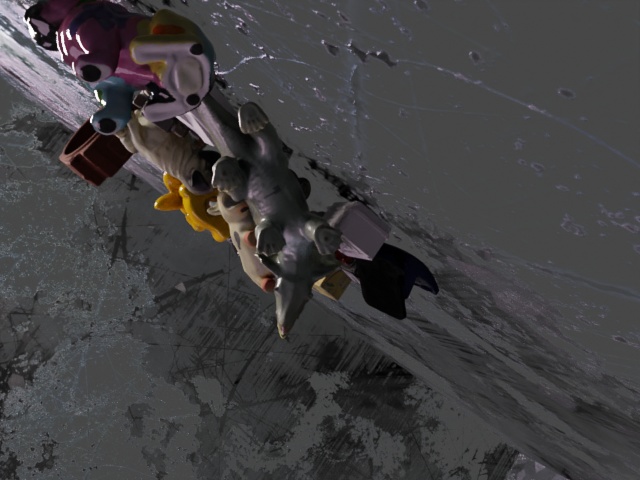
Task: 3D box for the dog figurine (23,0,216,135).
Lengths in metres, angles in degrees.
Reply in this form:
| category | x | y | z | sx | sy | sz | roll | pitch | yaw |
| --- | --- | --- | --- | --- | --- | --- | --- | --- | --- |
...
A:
| category | x | y | z | sx | sy | sz | roll | pitch | yaw |
| --- | --- | --- | --- | --- | --- | --- | --- | --- | --- |
| dog figurine | -0.236 | -0.242 | 0.629 | 0.108 | 0.192 | 0.219 | 91 | 155 | -57 |

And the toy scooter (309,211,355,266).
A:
| category | x | y | z | sx | sy | sz | roll | pitch | yaw |
| --- | --- | --- | --- | --- | --- | --- | --- | --- | --- |
| toy scooter | -0.002 | -0.003 | 1.027 | 0.135 | 0.075 | 0.184 | 46 | 162 | -30 |

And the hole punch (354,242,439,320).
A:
| category | x | y | z | sx | sy | sz | roll | pitch | yaw |
| --- | --- | --- | --- | --- | --- | --- | --- | --- | --- |
| hole punch | 0.126 | 0.054 | 0.896 | 0.142 | 0.092 | 0.115 | 26 | 137 | 56 |

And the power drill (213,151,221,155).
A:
| category | x | y | z | sx | sy | sz | roll | pitch | yaw |
| --- | --- | --- | --- | --- | --- | --- | --- | --- | --- |
| power drill | -0.266 | -0.152 | 1.197 | 0.207 | 0.086 | 0.232 | 38 | 169 | 9 |

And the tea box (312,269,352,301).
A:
| category | x | y | z | sx | sy | sz | roll | pitch | yaw |
| --- | --- | --- | --- | --- | --- | --- | --- | --- | --- |
| tea box | 0.006 | 0.072 | 1.283 | 0.068 | 0.098 | 0.170 | 41 | 170 | -27 |

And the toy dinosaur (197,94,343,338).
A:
| category | x | y | z | sx | sy | sz | roll | pitch | yaw |
| --- | --- | --- | --- | --- | --- | --- | --- | --- | --- |
| toy dinosaur | -0.077 | -0.068 | 0.765 | 0.404 | 0.131 | 0.192 | 66 | 171 | -4 |

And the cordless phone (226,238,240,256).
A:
| category | x | y | z | sx | sy | sz | roll | pitch | yaw |
| --- | --- | --- | --- | --- | --- | --- | --- | --- | --- |
| cordless phone | -0.130 | -0.028 | 1.332 | 0.184 | 0.146 | 0.089 | -7 | -114 | -56 |

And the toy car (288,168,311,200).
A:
| category | x | y | z | sx | sy | sz | roll | pitch | yaw |
| --- | --- | --- | --- | --- | --- | --- | --- | --- | --- |
| toy car | -0.047 | -0.031 | 0.919 | 0.089 | 0.053 | 0.201 | 17 | 133 | 36 |

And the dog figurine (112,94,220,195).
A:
| category | x | y | z | sx | sy | sz | roll | pitch | yaw |
| --- | --- | --- | --- | --- | --- | --- | --- | --- | --- |
| dog figurine | -0.260 | -0.149 | 0.938 | 0.190 | 0.121 | 0.172 | 54 | 167 | -11 |

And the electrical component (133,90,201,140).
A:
| category | x | y | z | sx | sy | sz | roll | pitch | yaw |
| --- | --- | --- | --- | --- | --- | --- | --- | --- | --- |
| electrical component | -0.231 | -0.194 | 0.820 | 0.102 | 0.045 | 0.078 | 37 | -161 | 8 |

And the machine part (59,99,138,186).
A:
| category | x | y | z | sx | sy | sz | roll | pitch | yaw |
| --- | --- | --- | --- | --- | --- | --- | --- | --- | --- |
| machine part | -0.475 | -0.224 | 1.194 | 0.087 | 0.201 | 0.202 | 45 | 167 | -33 |

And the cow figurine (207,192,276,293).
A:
| category | x | y | z | sx | sy | sz | roll | pitch | yaw |
| --- | --- | --- | --- | --- | --- | --- | --- | --- | --- |
| cow figurine | -0.119 | -0.015 | 0.922 | 0.127 | 0.085 | 0.194 | 21 | 137 | 51 |

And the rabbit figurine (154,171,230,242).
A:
| category | x | y | z | sx | sy | sz | roll | pitch | yaw |
| --- | --- | --- | --- | --- | --- | --- | --- | --- | --- |
| rabbit figurine | -0.246 | -0.071 | 1.083 | 0.162 | 0.121 | 0.173 | 15 | 179 | -24 |

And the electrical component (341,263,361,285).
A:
| category | x | y | z | sx | sy | sz | roll | pitch | yaw |
| --- | --- | --- | --- | --- | --- | --- | --- | --- | --- |
| electrical component | 0.090 | 0.069 | 1.140 | 0.075 | 0.048 | 0.119 | 26 | 165 | 45 |
